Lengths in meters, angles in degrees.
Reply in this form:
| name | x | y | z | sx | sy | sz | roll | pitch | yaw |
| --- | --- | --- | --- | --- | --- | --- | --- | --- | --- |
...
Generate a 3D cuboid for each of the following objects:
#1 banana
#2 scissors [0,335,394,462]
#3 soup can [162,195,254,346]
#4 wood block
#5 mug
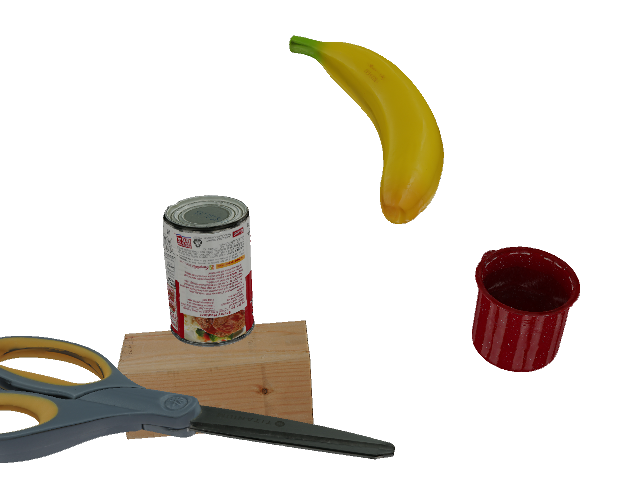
| name | x | y | z | sx | sy | sz | roll | pitch | yaw |
| --- | --- | --- | --- | --- | --- | --- | --- | --- | --- |
| banana | 0.040 | -0.075 | 0.682 | 0.069 | 0.037 | 0.198 | -12 | 42 | -14 |
| scissors | -0.079 | 0.081 | 0.455 | 0.202 | 0.016 | 0.096 | 14 | 28 | 26 |
| soup can | -0.088 | 0.023 | 0.842 | 0.068 | 0.102 | 0.068 | -1 | 24 | 0 |
| wood block | -0.115 | 0.155 | 1.192 | 0.206 | 0.091 | 0.090 | -4 | 23 | -2 |
| mug | 0.178 | 0.058 | 0.984 | 0.093 | 0.081 | 0.117 | -15 | 42 | -19 |
